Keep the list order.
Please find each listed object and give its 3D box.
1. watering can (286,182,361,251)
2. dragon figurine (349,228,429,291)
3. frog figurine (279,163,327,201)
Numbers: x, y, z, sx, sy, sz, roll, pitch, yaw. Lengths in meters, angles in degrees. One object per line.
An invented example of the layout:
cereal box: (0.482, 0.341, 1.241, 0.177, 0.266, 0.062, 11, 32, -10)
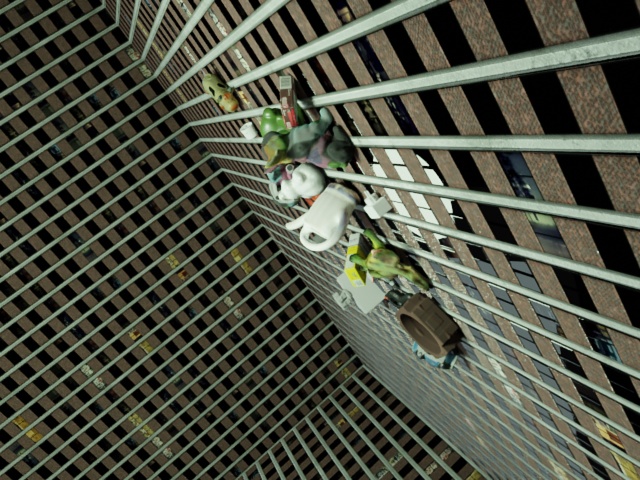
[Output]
watering can: (0.005, -0.081, 1.600, 0.103, 0.225, 0.350, 38, 176, -27)
dragon figurine: (0.232, 0.097, 1.589, 0.246, 0.122, 0.404, 35, 178, 37)
frog figurine: (-0.061, -0.180, 1.691, 0.124, 0.161, 0.135, 44, 166, 22)
